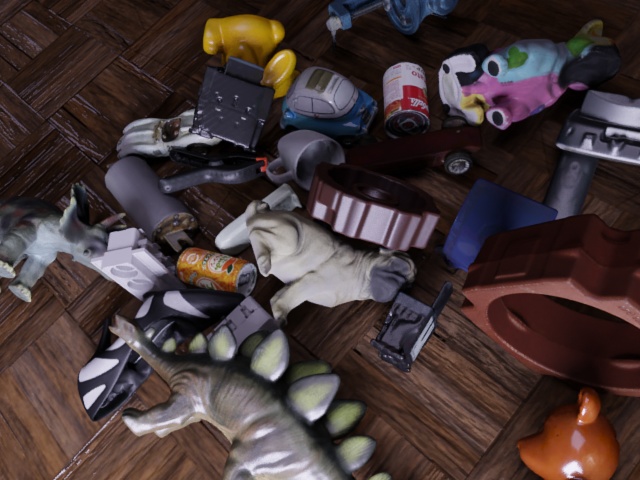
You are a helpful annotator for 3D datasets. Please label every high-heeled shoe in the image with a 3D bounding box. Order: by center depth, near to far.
[{"bbox_3d":[-0.214,0.153,0.723,0.249,0.086,0.145,-14,62,14],"label":"high-heeled shoe"}]

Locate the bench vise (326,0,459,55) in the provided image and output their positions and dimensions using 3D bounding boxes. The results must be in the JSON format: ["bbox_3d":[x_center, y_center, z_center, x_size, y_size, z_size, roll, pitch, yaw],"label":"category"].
[{"bbox_3d":[0.109,-0.422,0.917,0.241,0.128,0.224,-28,59,-8],"label":"bench vise"}]

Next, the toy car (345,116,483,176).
[{"bbox_3d":[0.133,-0.123,0.785,0.202,0.053,0.089,-8,50,16],"label":"toy car"}]

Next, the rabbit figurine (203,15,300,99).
[{"bbox_3d":[-0.114,-0.287,0.930,0.162,0.121,0.173,1,76,6],"label":"rabbit figurine"}]

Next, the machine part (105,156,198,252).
[{"bbox_3d":[-0.270,-0.060,0.856,0.079,0.079,0.243,-42,58,-8],"label":"machine part"}]

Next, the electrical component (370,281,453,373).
[{"bbox_3d":[0.115,0.096,0.657,0.048,0.074,0.119,25,76,26],"label":"electrical component"}]

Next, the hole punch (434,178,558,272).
[{"bbox_3d":[0.224,-0.004,0.672,0.142,0.092,0.116,30,79,26],"label":"hole punch"}]

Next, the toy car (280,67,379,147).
[{"bbox_3d":[0.005,-0.216,0.845,0.162,0.102,0.109,19,70,27],"label":"toy car"}]

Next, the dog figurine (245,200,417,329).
[{"bbox_3d":[0.014,0.011,0.682,0.191,0.172,0.121,-19,14,-6],"label":"dog figurine"}]

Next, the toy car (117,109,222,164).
[{"bbox_3d":[-0.261,-0.179,0.929,0.202,0.056,0.073,-7,61,12],"label":"toy car"}]

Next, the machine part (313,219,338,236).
[{"bbox_3d":[-0.002,-0.002,0.769,0.084,0.039,0.139,9,67,30],"label":"machine part"}]

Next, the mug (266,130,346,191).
[{"bbox_3d":[-0.031,-0.120,0.811,0.109,0.080,0.107,-31,34,-9],"label":"mug"}]

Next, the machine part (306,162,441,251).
[{"bbox_3d":[0.066,-0.045,0.689,0.180,0.179,0.056,29,113,28],"label":"machine part"}]

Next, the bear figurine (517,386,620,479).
[{"bbox_3d":[0.225,0.248,0.518,0.132,0.120,0.196,-5,59,18],"label":"bear figurine"}]

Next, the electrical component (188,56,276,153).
[{"bbox_3d":[-0.136,-0.216,0.851,0.115,0.058,0.134,15,99,-14],"label":"electrical component"}]

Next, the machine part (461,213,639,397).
[{"bbox_3d":[0.263,0.069,0.536,0.201,0.201,0.087,40,65,-15],"label":"machine part"}]

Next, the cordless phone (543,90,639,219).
[{"bbox_3d":[0.371,-0.088,0.692,0.147,0.088,0.184,19,80,26],"label":"cordless phone"}]

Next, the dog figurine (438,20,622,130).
[{"bbox_3d":[0.305,-0.242,0.768,0.219,0.108,0.192,-23,26,-16],"label":"dog figurine"}]

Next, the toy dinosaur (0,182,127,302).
[{"bbox_3d":[-0.493,-0.012,0.879,0.405,0.131,0.192,9,53,25],"label":"toy dinosaur"}]

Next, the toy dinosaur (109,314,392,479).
[{"bbox_3d":[-0.052,0.219,0.605,0.472,0.105,0.198,37,83,11],"label":"toy dinosaur"}]
